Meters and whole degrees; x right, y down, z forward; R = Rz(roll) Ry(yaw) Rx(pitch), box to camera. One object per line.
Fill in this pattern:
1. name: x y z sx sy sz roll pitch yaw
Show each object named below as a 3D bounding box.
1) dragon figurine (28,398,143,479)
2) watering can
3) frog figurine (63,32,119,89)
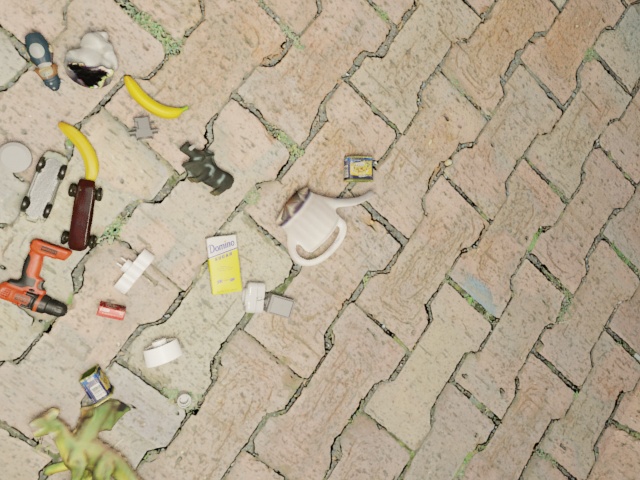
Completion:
1. dragon figurine: -0.613 0.577 1.452 0.407 0.121 0.245 23 75 -27
2. watering can: 0.005 -0.083 1.658 0.223 0.104 0.350 42 78 -14
3. frog figurine: -0.640 -0.508 1.443 0.137 0.120 0.163 -7 58 -11
